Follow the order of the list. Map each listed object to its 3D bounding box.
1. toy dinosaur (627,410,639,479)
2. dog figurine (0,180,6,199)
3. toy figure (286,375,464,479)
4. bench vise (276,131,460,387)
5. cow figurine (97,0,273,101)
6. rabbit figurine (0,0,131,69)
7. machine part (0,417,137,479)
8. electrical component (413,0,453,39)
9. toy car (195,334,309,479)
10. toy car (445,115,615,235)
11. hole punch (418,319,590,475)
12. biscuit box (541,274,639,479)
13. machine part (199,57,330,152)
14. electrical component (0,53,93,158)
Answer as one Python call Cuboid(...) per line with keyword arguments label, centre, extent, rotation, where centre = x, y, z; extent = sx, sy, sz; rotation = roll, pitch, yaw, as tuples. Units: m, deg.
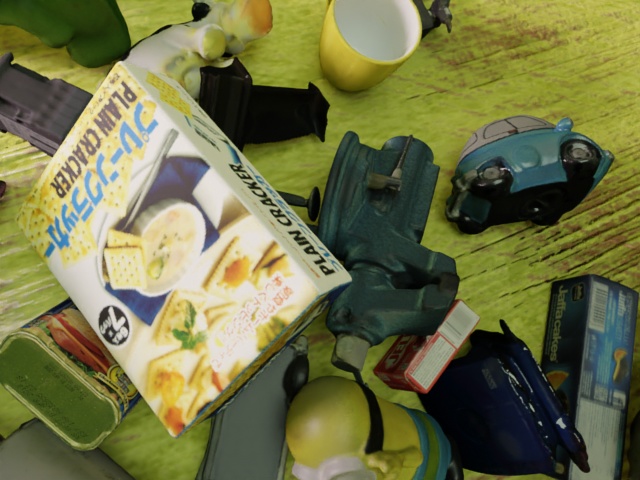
Cuboid(label="toy dinosaur", centre=(0.354, 0.171, 0.500), extent=(0.405, 0.131, 0.192), rotation=(-46, 111, -26))
Cuboid(label="dog figurine", centre=(-0.298, 0.039, 0.384), extent=(0.108, 0.191, 0.219), rotation=(4, 44, -12))
Cuboid(label="toy figure", centre=(0.046, 0.166, 0.439), extent=(0.180, 0.082, 0.089), rotation=(24, 30, -41))
Cuboid(label="bench vise", centre=(-0.002, -0.006, 0.463), extent=(0.241, 0.128, 0.223), rotation=(14, 73, 9))
Cuboid(label="cow figurine", centre=(-0.119, -0.168, 0.489), extent=(0.098, 0.068, 0.167), rotation=(26, 66, 32))
Cuboid(label="rabbit figurine", centre=(-0.260, -0.196, 0.427), extent=(0.170, 0.159, 0.121), rotation=(-17, 94, -3))
Cuboid(label="machine part", centre=(-0.155, 0.202, 0.377), extent=(0.243, 0.079, 0.079), rotation=(35, 71, 9))
Cuboid(label="electrical component", centre=(0.095, -0.245, 0.579), extent=(0.102, 0.045, 0.078), rotation=(-14, 84, -18))
Cuboid(label="toy car", centre=(-0.059, 0.167, 0.445), extent=(0.073, 0.056, 0.201), rotation=(13, 74, -6))
Cuboid(label="toy car", centre=(0.200, -0.074, 0.553), extent=(0.162, 0.109, 0.103), rotation=(-10, 58, -6))
Cuboid(label="hole punch", centre=(0.153, 0.148, 0.482), extent=(0.092, 0.116, 0.142), rotation=(-26, 86, -11))
Cuboid(label="biscuit box", centre=(0.264, 0.138, 0.539), extent=(0.059, 0.063, 0.202), rotation=(18, 74, -11))
Cuboid(label="machine part", centre=(-0.050, -0.118, 0.489), extent=(0.139, 0.039, 0.084), rotation=(-8, 119, -39))
Cuboid(label="electrical component", centre=(-0.209, -0.094, 0.448), extent=(0.119, 0.075, 0.048), rotation=(29, 71, -11))
